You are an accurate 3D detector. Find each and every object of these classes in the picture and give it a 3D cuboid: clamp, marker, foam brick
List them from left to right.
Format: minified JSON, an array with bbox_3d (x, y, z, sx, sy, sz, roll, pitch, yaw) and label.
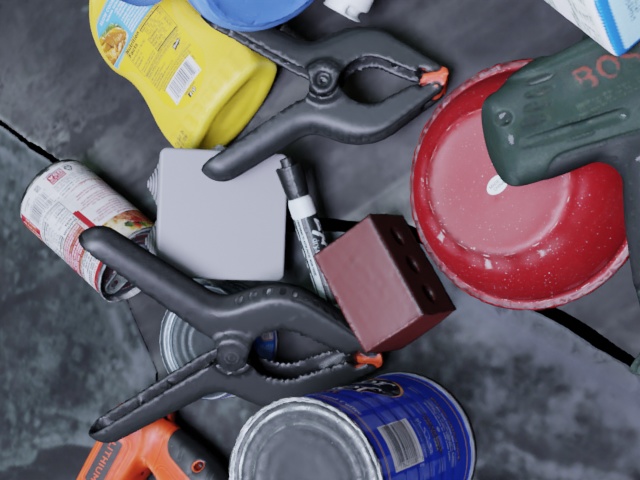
[{"bbox_3d":[-0.064,0.079,0.726,0.210,0.036,0.165,9,116,-4],"label":"clamp"},{"bbox_3d":[-0.005,0.001,0.733,0.020,0.020,0.121,-13,100,29],"label":"marker"},{"bbox_3d":[-0.003,-0.092,0.708,0.171,0.039,0.120,7,89,9],"label":"clamp"},{"bbox_3d":[0.043,0.029,0.706,0.051,0.052,0.078,-35,73,24],"label":"foam brick"}]

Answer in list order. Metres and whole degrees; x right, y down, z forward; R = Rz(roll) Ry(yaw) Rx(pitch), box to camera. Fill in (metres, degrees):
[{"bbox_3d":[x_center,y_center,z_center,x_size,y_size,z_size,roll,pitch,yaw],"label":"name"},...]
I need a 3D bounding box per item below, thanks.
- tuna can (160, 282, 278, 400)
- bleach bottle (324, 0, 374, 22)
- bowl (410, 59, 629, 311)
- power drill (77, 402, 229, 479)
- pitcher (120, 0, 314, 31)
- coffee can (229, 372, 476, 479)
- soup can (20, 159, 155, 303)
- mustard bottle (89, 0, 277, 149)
[{"bbox_3d":[-0.075,0.074,0.783,0.086,0.033,0.086,-1,89,30],"label":"tuna can"},{"bbox_3d":[0.067,-0.257,0.667,0.068,0.102,0.251,39,108,32],"label":"bleach bottle"},{"bbox_3d":[0.119,-0.036,0.663,0.162,0.055,0.162,0,90,30],"label":"bowl"},{"bbox_3d":[-0.096,0.218,0.782,0.188,0.057,0.184,34,102,23],"label":"power drill"},{"bbox_3d":[-0.091,-0.234,0.707,0.145,0.149,0.243,-25,51,-14],"label":"pitcher"},{"bbox_3d":[0.024,0.140,0.665,0.103,0.140,0.103,0,89,29],"label":"coffee can"},{"bbox_3d":[-0.174,-0.008,0.821,0.102,0.068,0.068,38,107,25],"label":"soup can"},{"bbox_3d":[-0.120,-0.157,0.797,0.192,0.058,0.096,49,118,20],"label":"mustard bottle"}]
